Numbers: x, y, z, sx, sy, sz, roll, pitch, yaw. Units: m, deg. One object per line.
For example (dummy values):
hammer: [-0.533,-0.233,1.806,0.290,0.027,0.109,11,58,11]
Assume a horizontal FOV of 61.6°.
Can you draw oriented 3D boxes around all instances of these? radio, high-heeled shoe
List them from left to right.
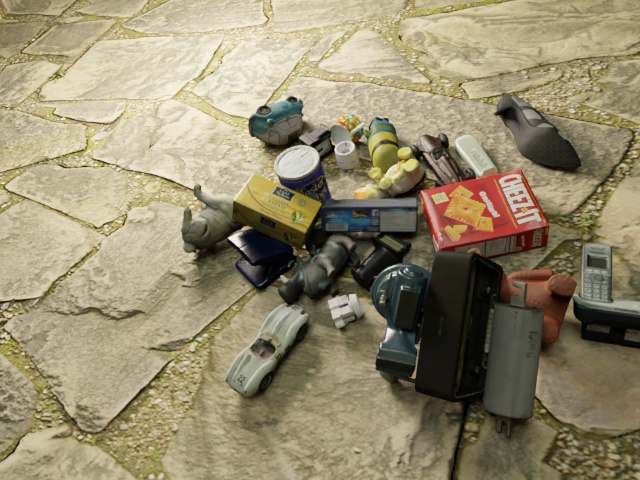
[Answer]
radio: [0.229,0.139,0.871,0.073,0.131,0.229,6,83,43]
high-heeled shoe: [0.499,-0.247,1.222,0.249,0.086,0.145,44,42,21]

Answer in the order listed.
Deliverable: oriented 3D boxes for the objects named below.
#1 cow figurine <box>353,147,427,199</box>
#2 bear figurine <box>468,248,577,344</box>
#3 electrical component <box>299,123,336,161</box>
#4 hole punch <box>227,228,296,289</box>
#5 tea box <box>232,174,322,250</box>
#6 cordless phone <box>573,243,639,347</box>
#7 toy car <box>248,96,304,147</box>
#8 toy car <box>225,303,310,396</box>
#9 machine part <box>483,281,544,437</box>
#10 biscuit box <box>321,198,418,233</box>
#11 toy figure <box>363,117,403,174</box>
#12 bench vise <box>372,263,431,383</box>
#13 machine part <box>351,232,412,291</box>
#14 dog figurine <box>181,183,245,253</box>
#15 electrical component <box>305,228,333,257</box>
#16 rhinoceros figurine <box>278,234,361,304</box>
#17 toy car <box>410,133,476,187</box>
cow figurine: [0.156,-0.121,1.199,0.167,0.098,0.068,-35,53,12]
bear figurine: [0.333,0.088,0.942,0.196,0.132,0.120,23,95,23]
electrical component: [-0.020,-0.226,1.340,0.119,0.074,0.048,-39,53,-12]
hole punch: [-0.126,0.025,1.159,0.116,0.092,0.142,-37,47,-19]
tea box: [-0.093,-0.062,1.155,0.170,0.068,0.098,22,52,5]
cordless phone: [0.516,0.083,0.922,0.147,0.088,0.184,6,50,22]
toy car: [-0.102,-0.301,1.417,0.162,0.109,0.103,-26,71,-20]
toy car: [-0.097,0.204,1.022,0.074,0.056,0.202,22,61,30]
machine part: [0.305,0.187,0.845,0.079,0.079,0.243,8,90,22]
biscuit box: [0.105,-0.053,1.143,0.203,0.059,0.063,1,23,10]
toy figure: [0.149,-0.225,1.276,0.082,0.089,0.180,-15,51,16]
bench vise: [0.151,0.128,0.958,0.129,0.223,0.241,0,22,11]
machine part: [0.120,0.039,1.105,0.084,0.039,0.139,32,63,25]
dog figurine: [-0.204,-0.034,1.226,0.191,0.121,0.172,12,79,8]
electrical component: [-0.002,-0.004,1.186,0.063,0.021,0.094,-11,49,7]
rhinoceros figurine: [-0.003,0.058,1.102,0.112,0.073,0.190,33,66,34]
toy car: [0.278,-0.175,1.223,0.089,0.053,0.202,-19,48,-4]
